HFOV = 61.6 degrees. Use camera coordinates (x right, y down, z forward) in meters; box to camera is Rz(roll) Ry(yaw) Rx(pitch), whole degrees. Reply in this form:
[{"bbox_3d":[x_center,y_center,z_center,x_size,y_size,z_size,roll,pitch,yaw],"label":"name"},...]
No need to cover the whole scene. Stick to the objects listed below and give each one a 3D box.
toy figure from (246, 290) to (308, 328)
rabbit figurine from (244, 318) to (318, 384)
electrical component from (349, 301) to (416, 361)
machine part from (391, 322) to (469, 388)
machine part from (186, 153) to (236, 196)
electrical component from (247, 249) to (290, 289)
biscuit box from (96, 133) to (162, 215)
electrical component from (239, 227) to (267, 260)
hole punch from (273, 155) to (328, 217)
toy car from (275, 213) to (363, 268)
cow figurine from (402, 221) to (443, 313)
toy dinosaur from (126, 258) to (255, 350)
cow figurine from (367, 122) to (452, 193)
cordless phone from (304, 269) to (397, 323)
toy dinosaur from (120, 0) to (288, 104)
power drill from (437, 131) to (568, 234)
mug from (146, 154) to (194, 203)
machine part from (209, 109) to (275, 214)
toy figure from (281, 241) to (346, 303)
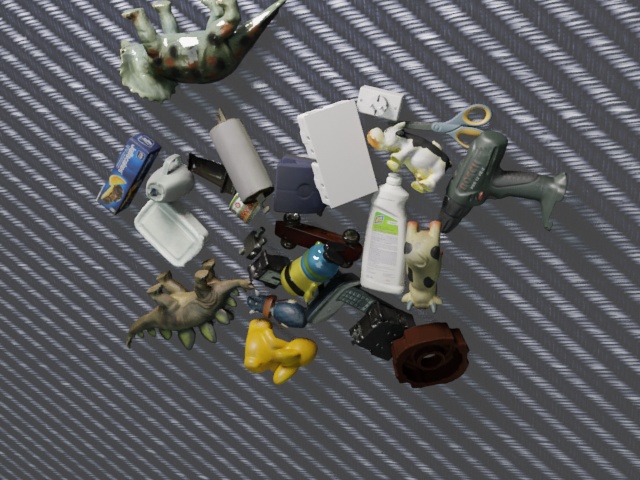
[{"bbox_3d":[-0.102,0.168,1.289,0.155,0.064,0.057,18,154,14],"label":"toy figure"},{"bbox_3d":[-0.091,0.265,1.291,0.173,0.162,0.121,3,102,-3],"label":"rabbit figurine"},{"bbox_3d":[0.151,0.208,1.207,0.134,0.058,0.115,23,123,-21],"label":"electrical component"},{"bbox_3d":[0.241,0.253,1.184,0.179,0.056,0.179,-4,129,-5],"label":"machine part"},{"bbox_3d":[-0.236,-0.151,1.206,0.139,0.039,0.084,26,123,3],"label":"machine part"},{"bbox_3d":[-0.100,0.074,1.250,0.119,0.048,0.075,18,129,-36],"label":"electrical component"},{"bbox_3d":[-0.447,-0.154,1.255,0.059,0.063,0.202,38,118,-2],"label":"biscuit box"},{"bbox_3d":[-0.155,0.014,1.236,0.021,0.063,0.094,26,125,-34],"label":"electrical component"},{"bbox_3d":[-0.040,-0.113,1.136,0.116,0.092,0.142,10,111,9],"label":"hole punch"},{"bbox_3d":[-0.002,-0.004,1.188,0.202,0.053,0.089,18,136,10],"label":"toy car"},{"bbox_3d":[0.214,0.065,1.106,0.086,0.127,0.194,5,143,18],"label":"cow figurine"},{"bbox_3d":[-0.345,0.177,1.345,0.472,0.105,0.198,-16,110,27],"label":"toy dinosaur"},{"bbox_3d":[0.177,-0.175,1.047,0.167,0.068,0.098,41,82,-5],"label":"cow figurine"},{"bbox_3d":[0.071,0.154,1.227,0.184,0.089,0.146,30,119,-18],"label":"cordless phone"},{"bbox_3d":[-0.247,-0.378,1.075,0.405,0.131,0.191,1,125,12],"label":"toy dinosaur"},{"bbox_3d":[0.351,-0.085,1.037,0.207,0.086,0.231,20,125,16],"label":"power drill"},{"bbox_3d":[-0.339,-0.133,1.206,0.081,0.107,0.109,24,119,4],"label":"mug"},{"bbox_3d":[-0.164,-0.164,1.130,0.079,0.079,0.243,-30,83,26],"label":"machine part"},{"bbox_3d":[-0.016,0.060,1.160,0.089,0.082,0.180,42,137,-1],"label":"toy figure"}]
